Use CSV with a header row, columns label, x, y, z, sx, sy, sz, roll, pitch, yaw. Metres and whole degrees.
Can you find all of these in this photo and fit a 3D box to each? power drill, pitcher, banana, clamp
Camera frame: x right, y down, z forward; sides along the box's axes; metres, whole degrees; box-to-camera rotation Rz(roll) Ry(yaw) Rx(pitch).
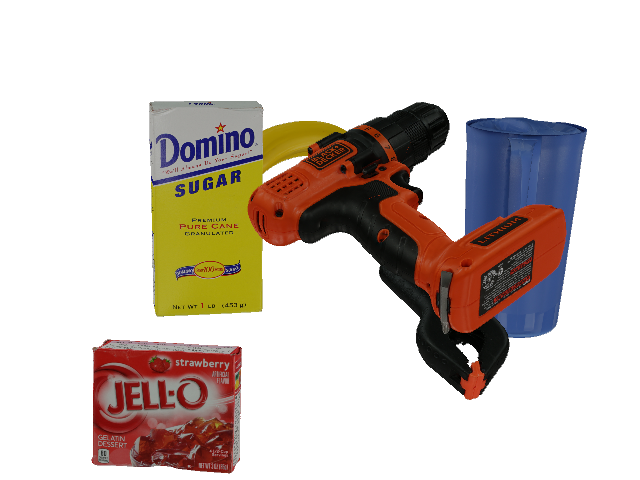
label,x,y,z,sx,sy,sz,roll,pitch,yaw
power drill,0.071,-0.024,0.732,0.184,0.057,0.188,-33,44,-29
pitcher,0.223,-0.015,1.209,0.149,0.243,0.145,-8,17,-33
banana,-0.022,-0.096,1.123,0.197,0.037,0.070,-7,49,-41
clamp,0.129,0.067,0.935,0.120,0.039,0.171,-9,41,-9

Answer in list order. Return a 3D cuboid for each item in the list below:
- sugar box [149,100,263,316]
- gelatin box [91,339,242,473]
label,x,y,z,sx,sy,sz,roll,pitch,yaw
sugar box,-0.095,-0.027,0.893,0.093,0.176,0.048,-3,16,-11
gelatin box,-0.093,0.100,0.649,0.089,0.073,0.030,2,6,7
